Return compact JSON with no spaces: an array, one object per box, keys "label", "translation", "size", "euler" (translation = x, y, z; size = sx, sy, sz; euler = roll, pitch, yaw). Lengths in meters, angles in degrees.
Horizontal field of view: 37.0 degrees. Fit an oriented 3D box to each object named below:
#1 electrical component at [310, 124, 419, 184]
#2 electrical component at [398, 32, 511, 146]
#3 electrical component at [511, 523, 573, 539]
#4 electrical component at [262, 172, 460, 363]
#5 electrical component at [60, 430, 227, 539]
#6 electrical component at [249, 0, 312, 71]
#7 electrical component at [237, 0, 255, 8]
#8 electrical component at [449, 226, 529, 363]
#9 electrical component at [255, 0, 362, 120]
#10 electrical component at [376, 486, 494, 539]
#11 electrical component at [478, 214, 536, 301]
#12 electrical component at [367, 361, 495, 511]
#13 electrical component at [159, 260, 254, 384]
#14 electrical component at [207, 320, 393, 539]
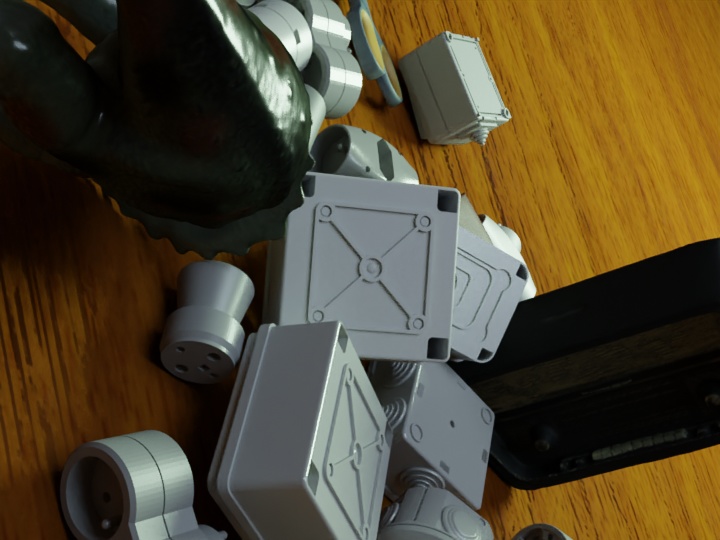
[{"label":"electrical component","translation":[0.004,-0.055,0.775],"size":[0.077,0.043,0.079],"euler":[26,49,-43]},{"label":"electrical component","translation":[0.080,-0.147,0.924],"size":[0.062,0.061,0.096],"euler":[-8,75,-56]},{"label":"electrical component","translation":[0.138,0.214,0.768],"size":[0.047,0.055,0.055],"euler":[36,42,-41]},{"label":"electrical component","translation":[0.000,0.000,0.653],"size":[0.109,0.056,0.108],"euler":[5,86,-15]},{"label":"electrical component","translation":[-0.086,0.143,0.512],"size":[0.074,0.052,0.138],"euler":[-3,70,-55]},{"label":"electrical component","translation":[-0.068,-0.152,0.735],"size":[0.055,0.055,0.047],"euler":[58,37,-8]},{"label":"electrical component","translation":[-0.084,-0.206,0.747],"size":[0.045,0.055,0.045],"euler":[32,45,-38]},{"label":"electrical component","translation":[0.046,0.007,0.730],"size":[0.113,0.057,0.078],"euler":[29,80,-17]},{"label":"electrical component","translation":[-0.032,-0.177,0.799],"size":[0.074,0.052,0.138],"euler":[1,68,-53]},{"label":"electrical component","translation":[0.039,0.173,0.639],"size":[0.080,0.080,0.051],"euler":[55,29,-13]},{"label":"electrical component","translation":[0.111,-0.011,0.892],"size":[0.077,0.043,0.079],"euler":[54,35,-15]},{"label":"electrical component","translation":[0.044,0.109,0.715],"size":[0.099,0.048,0.099],"euler":[46,38,-25]},{"label":"electrical component","translation":[-0.085,0.029,0.598],"size":[0.045,0.045,0.055],"euler":[39,41,-32]},{"label":"electrical component","translation":[-0.027,0.101,0.585],"size":[0.108,0.056,0.108],"euler":[-78,154,-43]}]
